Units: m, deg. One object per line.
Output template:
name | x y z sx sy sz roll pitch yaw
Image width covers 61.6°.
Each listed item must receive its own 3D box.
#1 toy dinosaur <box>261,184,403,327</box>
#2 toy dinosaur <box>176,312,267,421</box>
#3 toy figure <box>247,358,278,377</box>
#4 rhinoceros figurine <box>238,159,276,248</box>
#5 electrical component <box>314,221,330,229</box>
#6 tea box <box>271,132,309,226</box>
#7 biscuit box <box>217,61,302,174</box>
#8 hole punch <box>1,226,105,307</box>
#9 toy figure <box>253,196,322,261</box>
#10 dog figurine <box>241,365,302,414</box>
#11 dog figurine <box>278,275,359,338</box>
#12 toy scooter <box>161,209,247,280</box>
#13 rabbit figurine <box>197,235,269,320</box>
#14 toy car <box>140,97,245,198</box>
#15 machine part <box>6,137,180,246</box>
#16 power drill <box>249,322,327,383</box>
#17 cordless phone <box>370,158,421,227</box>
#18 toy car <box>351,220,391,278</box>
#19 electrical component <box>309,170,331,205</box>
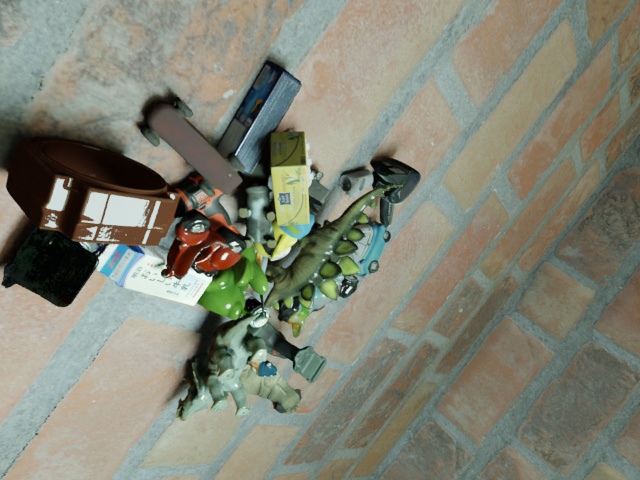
toy dinosaur | 0.002 0.028 1.260 0.471 0.199 0.105 -54 149 8
toy dinosaur | -0.214 0.269 1.241 0.131 0.192 0.404 5 121 -36
toy figure | -0.167 0.297 1.353 0.057 0.155 0.064 -57 146 4
rhinoceros figurine | -0.124 -0.071 1.098 0.073 0.112 0.190 0 122 1
electrical component | -0.003 -0.004 1.378 0.063 0.021 0.094 -14 131 -42
tea box | -0.057 -0.116 1.041 0.068 0.098 0.169 -4 141 -1
biscuit box | -0.115 -0.228 1.009 0.062 0.059 0.202 20 106 -53
hole punch | -0.430 0.031 0.882 0.115 0.092 0.142 36 99 -18
toy figure | -0.074 -0.030 1.185 0.180 0.089 0.082 -48 159 29
dog figurine | -0.159 0.389 1.416 0.172 0.191 0.121 -15 132 -38
dog figurine | -0.014 0.157 1.446 0.219 0.109 0.191 -52 149 10
toy scooter | -0.223 0.025 0.998 0.135 0.075 0.183 -53 150 1
rabbit figurine | -0.190 0.072 1.147 0.121 0.159 0.170 22 90 -44
toy car | -0.216 -0.157 0.932 0.089 0.053 0.202 -44 127 2
machine part | -0.327 -0.074 0.786 0.201 0.202 0.087 6 114 -51
power drill | -0.081 0.287 1.400 0.086 0.208 0.231 -50 135 -11
cordless phone | 0.185 -0.105 1.373 0.089 0.147 0.184 -9 118 -20
toy car | 0.114 0.015 1.463 0.103 0.109 0.161 24 94 -37
electrical component | -0.022 -0.110 1.224 0.102 0.078 0.045 -47 170 5
